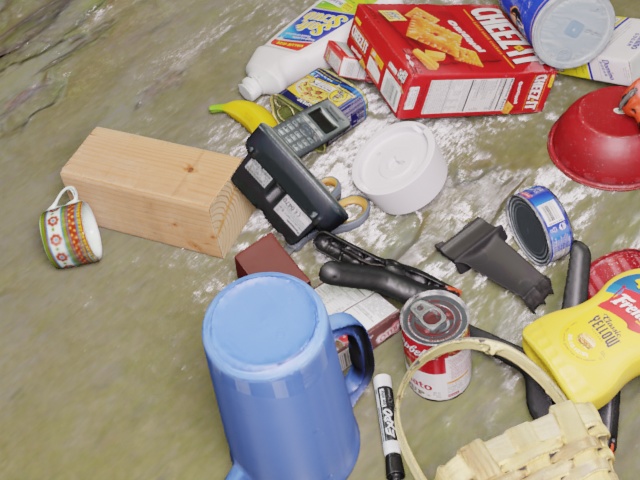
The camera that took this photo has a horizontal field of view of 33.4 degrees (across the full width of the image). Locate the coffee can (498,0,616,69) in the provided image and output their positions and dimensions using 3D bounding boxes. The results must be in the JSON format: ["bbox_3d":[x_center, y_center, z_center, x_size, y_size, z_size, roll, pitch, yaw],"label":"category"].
[{"bbox_3d":[0.288,-0.289,1.317,0.103,0.103,0.140,-14,38,-2],"label":"coffee can"}]

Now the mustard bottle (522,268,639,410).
[{"bbox_3d":[0.292,0.080,0.992,0.191,0.058,0.096,-28,55,-7],"label":"mustard bottle"}]

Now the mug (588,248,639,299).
[{"bbox_3d":[0.322,0.068,1.088,0.117,0.093,0.081,-4,49,-23],"label":"mug"}]

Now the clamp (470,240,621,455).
[{"bbox_3d":[0.225,0.124,1.058,0.165,0.036,0.210,-29,63,25],"label":"clamp"}]

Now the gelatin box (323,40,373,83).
[{"bbox_3d":[0.057,-0.232,1.403,0.089,0.030,0.073,7,26,-21],"label":"gelatin box"}]

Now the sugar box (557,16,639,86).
[{"bbox_3d":[0.350,-0.246,1.356,0.093,0.048,0.176,-40,39,-22],"label":"sugar box"}]

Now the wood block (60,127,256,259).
[{"bbox_3d":[-0.195,-0.060,1.288,0.206,0.090,0.090,14,51,21],"label":"wood block"}]

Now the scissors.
[{"bbox_3d":[-0.008,0.002,1.249,0.096,0.016,0.201,12,52,20],"label":"scissors"}]

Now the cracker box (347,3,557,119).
[{"bbox_3d":[0.164,-0.230,1.341,0.213,0.072,0.164,-6,45,-24],"label":"cracker box"}]

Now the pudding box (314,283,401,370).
[{"bbox_3d":[0.018,0.089,1.151,0.113,0.039,0.090,-32,50,-21],"label":"pudding box"}]

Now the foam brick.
[{"bbox_3d":[-0.052,0.043,1.184,0.053,0.051,0.078,-32,64,-16],"label":"foam brick"}]

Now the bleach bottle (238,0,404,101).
[{"bbox_3d":[-0.005,-0.267,1.457,0.250,0.068,0.103,-40,54,-21],"label":"bleach bottle"}]

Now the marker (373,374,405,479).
[{"bbox_3d":[0.069,0.188,1.066,0.020,0.020,0.121,-8,48,3],"label":"marker"}]

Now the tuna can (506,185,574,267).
[{"bbox_3d":[0.241,-0.016,1.172,0.033,0.086,0.086,-23,49,-13],"label":"tuna can"}]

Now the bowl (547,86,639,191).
[{"bbox_3d":[0.355,-0.134,1.278,0.162,0.055,0.162,-5,48,5],"label":"bowl"}]

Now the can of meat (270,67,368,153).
[{"bbox_3d":[0.000,-0.170,1.373,0.083,0.057,0.102,-37,53,-24],"label":"can of meat"}]

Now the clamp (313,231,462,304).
[{"bbox_3d":[0.068,0.042,1.133,0.171,0.039,0.120,20,22,-1],"label":"clamp"}]

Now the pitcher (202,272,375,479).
[{"bbox_3d":[-0.028,0.130,0.984,0.145,0.243,0.149,1,54,7],"label":"pitcher"}]

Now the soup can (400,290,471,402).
[{"bbox_3d":[0.118,0.108,1.073,0.068,0.102,0.068,-5,48,5],"label":"soup can"}]

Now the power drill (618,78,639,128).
[{"bbox_3d":[0.432,-0.104,1.196,0.184,0.057,0.188,-14,70,-13],"label":"power drill"}]

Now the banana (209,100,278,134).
[{"bbox_3d":[-0.079,-0.124,1.363,0.069,0.037,0.198,-34,48,4],"label":"banana"}]
